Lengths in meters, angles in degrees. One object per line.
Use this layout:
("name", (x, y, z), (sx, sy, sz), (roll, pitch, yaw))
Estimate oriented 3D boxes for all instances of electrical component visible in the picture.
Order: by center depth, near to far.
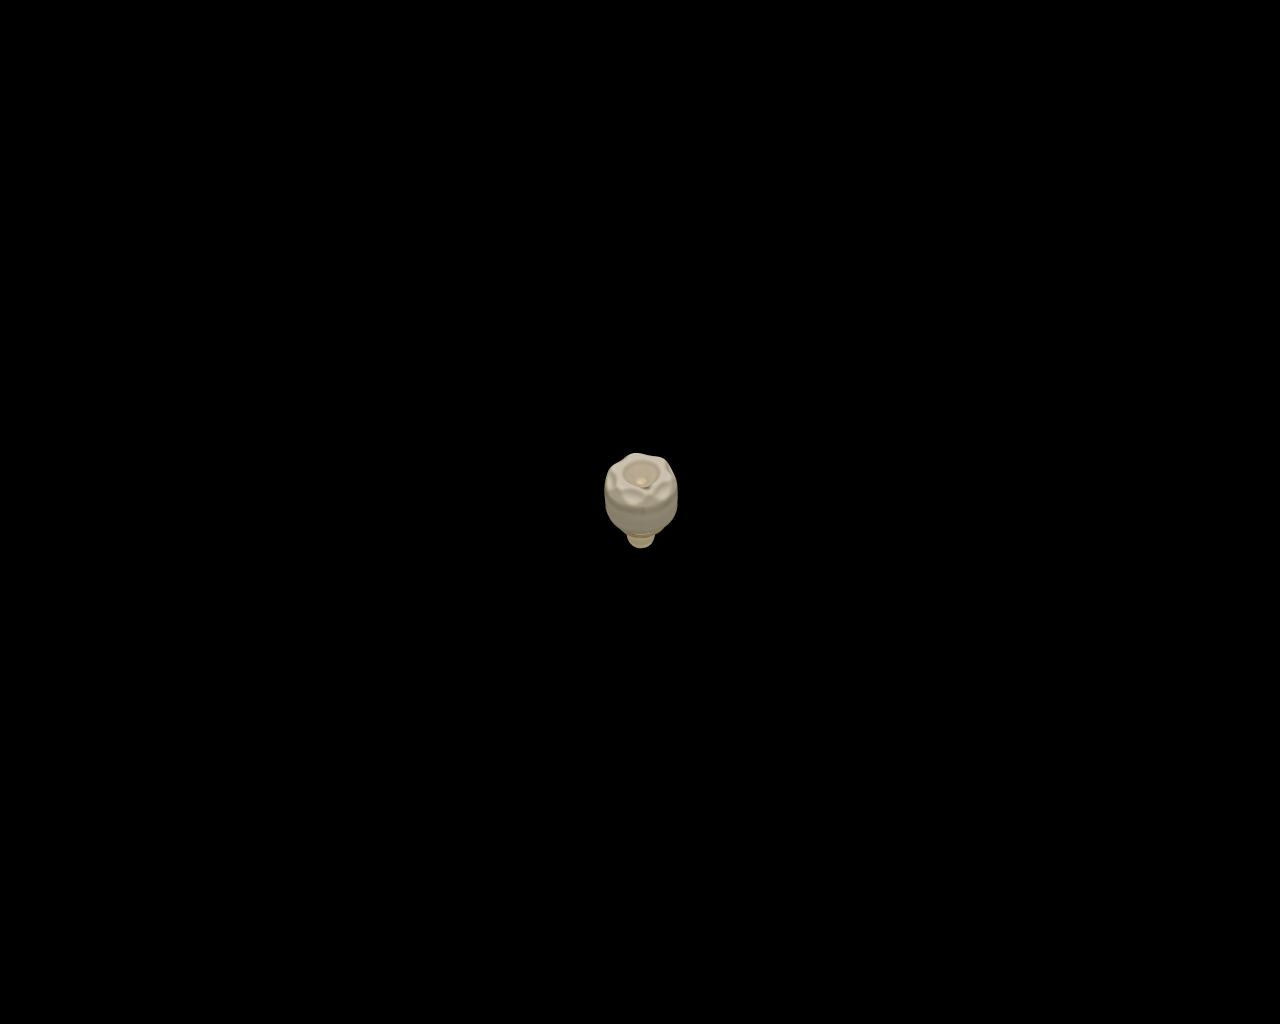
("electrical component", (0.001, -0.003, 0.650), (0.043, 0.043, 0.062), (0, -45, 0))
